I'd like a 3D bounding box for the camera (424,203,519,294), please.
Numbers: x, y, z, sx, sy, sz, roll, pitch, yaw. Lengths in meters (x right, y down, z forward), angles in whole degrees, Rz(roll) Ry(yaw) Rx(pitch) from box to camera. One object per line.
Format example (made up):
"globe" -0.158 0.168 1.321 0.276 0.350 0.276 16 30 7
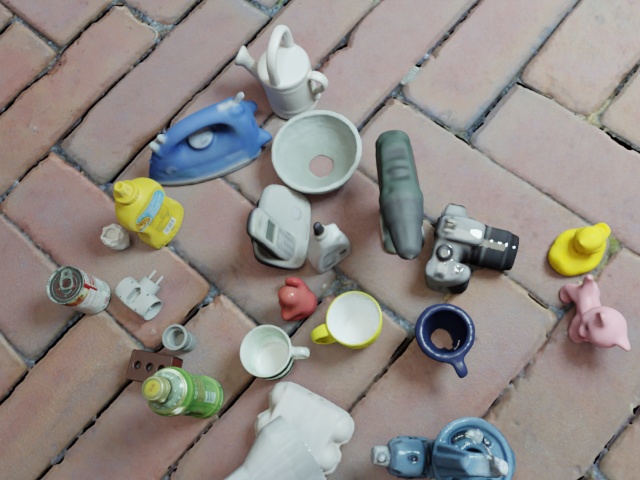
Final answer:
"camera" 0.254 0.019 0.953 0.136 0.101 0.143 14 74 13

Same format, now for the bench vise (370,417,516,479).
"bench vise" 0.179 0.321 0.800 0.207 0.220 0.121 -17 70 3

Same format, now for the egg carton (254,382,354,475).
"egg carton" -0.025 0.298 0.917 0.150 0.069 0.107 23 76 15

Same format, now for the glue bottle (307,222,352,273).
"glue bottle" 0.009 0.003 0.955 0.078 0.173 0.037 -34 70 -4

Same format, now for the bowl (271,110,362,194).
"bowl" -0.002 -0.151 1.061 0.167 0.075 0.167 -2 71 8

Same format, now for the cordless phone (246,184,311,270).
"cordless phone" -0.076 -0.036 0.975 0.094 0.185 0.147 0 72 9

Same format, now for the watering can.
"watering can" -0.073 -0.315 1.062 0.172 0.194 0.101 -5 71 7

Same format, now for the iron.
"iron" -0.229 -0.189 1.071 0.258 0.141 0.118 -26 70 -1

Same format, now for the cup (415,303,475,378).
"cup" 0.203 0.166 0.915 0.091 0.095 0.117 -22 70 1

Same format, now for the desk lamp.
"desk lamp" -0.085 0.358 0.829 0.203 0.214 0.117 -38 70 -5

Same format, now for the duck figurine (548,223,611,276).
"duck figurine" 0.429 0.009 0.939 0.104 0.086 0.077 -34 70 -4

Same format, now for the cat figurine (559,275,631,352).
"cat figurine" 0.428 0.115 0.887 0.067 0.118 0.128 -10 71 5

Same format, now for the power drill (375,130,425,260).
"power drill" 0.133 -0.052 0.937 0.075 0.208 0.229 -8 71 6

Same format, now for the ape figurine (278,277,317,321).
"ape figurine" -0.046 0.100 0.975 0.076 0.092 0.078 24 77 15
